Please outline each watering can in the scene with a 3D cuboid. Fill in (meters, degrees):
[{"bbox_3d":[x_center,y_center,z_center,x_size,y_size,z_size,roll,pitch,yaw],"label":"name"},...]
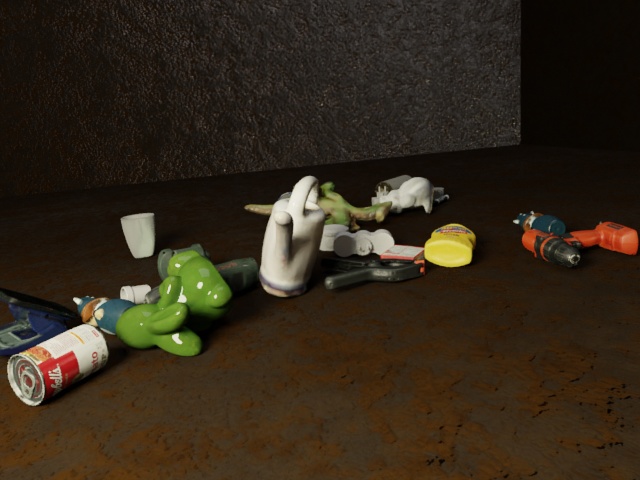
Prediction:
[{"bbox_3d":[-0.055,0.002,0.926,0.104,0.221,0.352,15,16,5],"label":"watering can"}]

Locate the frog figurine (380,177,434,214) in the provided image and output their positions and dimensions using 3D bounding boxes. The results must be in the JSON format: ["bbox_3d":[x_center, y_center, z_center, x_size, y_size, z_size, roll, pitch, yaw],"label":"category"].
[{"bbox_3d":[0.267,-0.138,1.591,0.159,0.120,0.140,8,33,5],"label":"frog figurine"}]

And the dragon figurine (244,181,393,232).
[{"bbox_3d":[0.004,-0.073,1.457,0.411,0.120,0.246,-9,22,-14],"label":"dragon figurine"}]
